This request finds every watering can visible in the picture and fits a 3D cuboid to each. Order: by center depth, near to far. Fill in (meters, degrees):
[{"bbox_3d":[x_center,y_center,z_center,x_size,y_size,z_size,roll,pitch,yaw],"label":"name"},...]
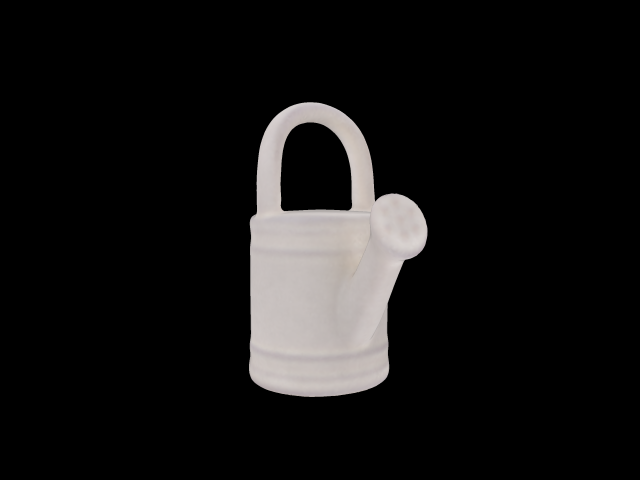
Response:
[{"bbox_3d":[0.006,0.001,0.401,0.172,0.194,0.101,3,5,36],"label":"watering can"}]
